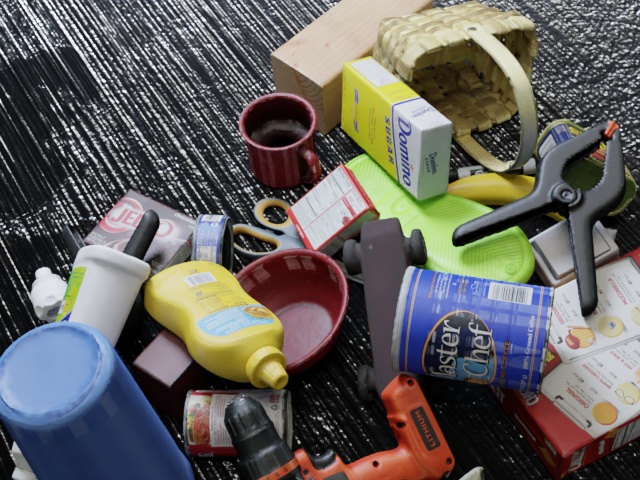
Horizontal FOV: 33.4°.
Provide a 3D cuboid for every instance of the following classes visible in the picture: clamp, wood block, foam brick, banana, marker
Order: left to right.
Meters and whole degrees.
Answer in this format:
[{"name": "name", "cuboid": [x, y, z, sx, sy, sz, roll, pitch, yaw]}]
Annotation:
[{"name": "clamp", "cuboid": [-0.241, 0.049, 1.180, 0.120, 0.039, 0.171, -2, 71, 27]}, {"name": "foam brick", "cuboid": [-0.152, 0.141, 1.104, 0.053, 0.078, 0.051, 29, 60, 21]}, {"name": "wood block", "cuboid": [0.044, -0.241, 1.362, 0.090, 0.091, 0.205, 36, 64, 27]}, {"name": "marker", "cuboid": [0.196, -0.081, 1.274, 0.121, 0.020, 0.020, -7, 53, 0]}, {"name": "banana", "cuboid": [0.240, -0.043, 1.230, 0.198, 0.037, 0.069, 22, 56, 20]}, {"name": "clamp", "cuboid": [0.246, -0.040, 1.116, 0.165, 0.036, 0.210, 23, 73, 18]}]

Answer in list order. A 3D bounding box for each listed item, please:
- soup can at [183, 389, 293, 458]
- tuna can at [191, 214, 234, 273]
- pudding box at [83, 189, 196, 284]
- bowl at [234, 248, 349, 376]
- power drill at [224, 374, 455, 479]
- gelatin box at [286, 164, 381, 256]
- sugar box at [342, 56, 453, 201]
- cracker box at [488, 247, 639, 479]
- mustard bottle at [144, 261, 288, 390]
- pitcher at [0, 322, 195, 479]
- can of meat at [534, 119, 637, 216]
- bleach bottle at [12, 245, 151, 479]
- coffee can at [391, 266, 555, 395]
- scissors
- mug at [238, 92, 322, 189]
[{"name": "soup can", "cuboid": [-0.081, 0.184, 1.071, 0.102, 0.068, 0.068, -1, 53, 3]}, {"name": "tuna can", "cuboid": [-0.119, 0.014, 1.189, 0.034, 0.086, 0.086, 2, 54, 5]}, {"name": "pudding box", "cuboid": [-0.202, 0.000, 1.236, 0.114, 0.039, 0.090, 25, 60, 21]}, {"name": "bowl", "cuboid": [-0.036, 0.088, 1.131, 0.162, 0.055, 0.162, -15, 48, 17]}, {"name": "power drill", "cuboid": [0.019, 0.202, 1.017, 0.187, 0.057, 0.184, -26, 90, -15]}, {"name": "gelatin box", "cuboid": [0.015, -0.030, 1.202, 0.089, 0.030, 0.073, -40, 54, 13]}, {"name": "sugar box", "cuboid": [0.083, -0.129, 1.211, 0.048, 0.093, 0.176, -16, 39, -20]}, {"name": "cracker box", "cuboid": [0.285, 0.122, 1.084, 0.213, 0.072, 0.164, -25, 54, -12]}, {"name": "mustard bottle", "cuboid": [-0.092, 0.090, 1.065, 0.096, 0.058, 0.192, -11, 34, -35]}, {"name": "pitcher", "cuboid": [-0.206, 0.175, 0.980, 0.144, 0.243, 0.149, -40, 54, -21]}, {"name": "can of meat", "cuboid": [0.301, -0.081, 1.206, 0.102, 0.057, 0.084, 24, 28, -17]}, {"name": "bleach bottle", "cuboid": [-0.252, 0.133, 1.082, 0.068, 0.103, 0.251, 24, 77, -22]}, {"name": "coffee can", "cuboid": [0.146, 0.085, 1.017, 0.140, 0.103, 0.102, 8, 55, 11]}, {"name": "scissors", "cuboid": [-0.008, 0.002, 1.233, 0.202, 0.016, 0.096, 11, 55, 13]}, {"name": "mug", "cuboid": [-0.039, -0.109, 1.276, 0.093, 0.081, 0.117, -38, 59, -22]}]
